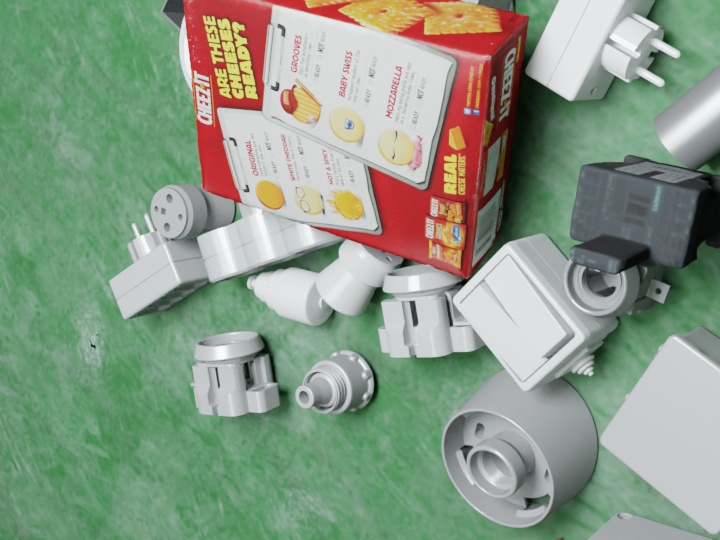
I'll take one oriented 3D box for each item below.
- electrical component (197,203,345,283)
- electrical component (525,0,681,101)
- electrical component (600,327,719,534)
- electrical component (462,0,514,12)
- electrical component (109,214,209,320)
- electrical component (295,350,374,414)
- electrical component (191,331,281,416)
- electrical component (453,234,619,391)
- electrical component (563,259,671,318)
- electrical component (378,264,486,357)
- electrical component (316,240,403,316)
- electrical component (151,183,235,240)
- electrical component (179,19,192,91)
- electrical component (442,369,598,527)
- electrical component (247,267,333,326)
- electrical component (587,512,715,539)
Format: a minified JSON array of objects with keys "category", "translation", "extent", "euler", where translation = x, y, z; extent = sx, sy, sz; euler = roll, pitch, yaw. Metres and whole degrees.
[{"category":"electrical component","translation":[-0.072,-0.042,0.833],"extent":[0.138,0.052,0.073],"euler":[-18,88,38]},{"category":"electrical component","translation":[0.156,-0.138,0.647],"extent":[0.076,0.047,0.083],"euler":[38,119,25]},{"category":"electrical component","translation":[0.210,0.094,0.650],"extent":[0.100,0.048,0.099],"euler":[40,119,24]},{"category":"electrical component","translation":[0.088,-0.202,0.683],"extent":[0.074,0.052,0.138],"euler":[12,106,35]},{"category":"electrical component","translation":[-0.175,-0.010,0.920],"extent":[0.083,0.047,0.075],"euler":[-30,79,37]},{"category":"electrical component","translation":[-0.023,0.089,0.815],"extent":[0.048,0.062,0.048],"euler":[8,103,36]},{"category":"electrical component","translation":[-0.104,0.083,0.878],"extent":[0.078,0.058,0.057],"euler":[-1,101,37]},{"category":"electrical component","translation":[0.116,0.033,0.701],"extent":[0.096,0.061,0.061],"euler":[52,124,17]},{"category":"electrical component","translation":[0.157,0.003,0.668],"extent":[0.066,0.055,0.048],"euler":[27,114,30]},{"category":"electrical component","translation":[0.048,0.027,0.754],"extent":[0.078,0.058,0.057],"euler":[-4,99,37]},{"category":"electrical component","translation":[0.000,0.000,0.792],"extent":[0.045,0.045,0.055],"euler":[50,123,18]},{"category":"electrical component","translation":[-0.136,-0.049,0.878],"extent":[0.045,0.055,0.045],"euler":[8,103,36]},{"category":"electrical component","translation":[-0.090,-0.168,0.817],"extent":[0.108,0.060,0.108],"euler":[8,103,36]},{"category":"electrical component","translation":[0.108,0.123,0.739],"extent":[0.099,0.064,0.099],"euler":[21,124,34]},{"category":"electrical component","translation":[-0.055,0.017,0.839],"extent":[0.078,0.040,0.040],"euler":[14,107,34]},{"category":"electrical component","translation":[0.183,0.205,0.654],"extent":[0.109,0.109,0.056],"euler":[11,108,35]}]
